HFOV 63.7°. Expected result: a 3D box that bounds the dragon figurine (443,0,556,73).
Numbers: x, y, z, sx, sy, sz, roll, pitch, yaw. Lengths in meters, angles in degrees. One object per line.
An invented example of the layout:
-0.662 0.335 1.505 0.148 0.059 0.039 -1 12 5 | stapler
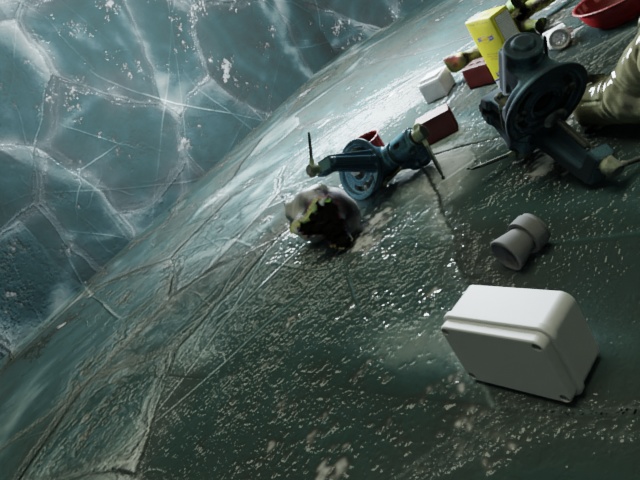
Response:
0.463 -0.541 1.335 0.416 0.121 0.241 -38 11 -29 | dragon figurine

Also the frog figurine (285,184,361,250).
0.003 -0.049 0.972 0.137 0.121 0.161 -3 12 -4 | frog figurine
